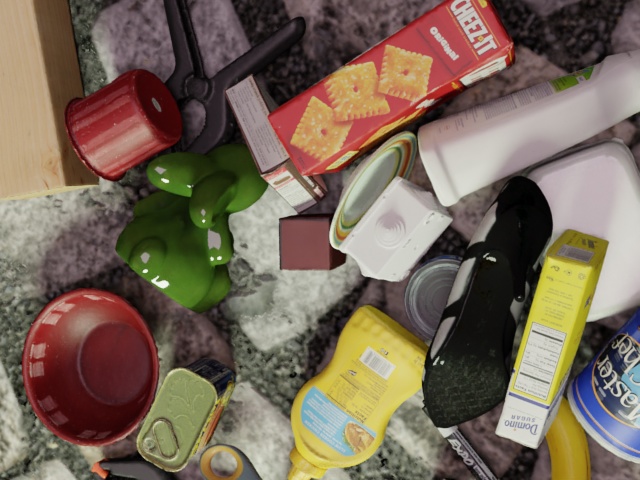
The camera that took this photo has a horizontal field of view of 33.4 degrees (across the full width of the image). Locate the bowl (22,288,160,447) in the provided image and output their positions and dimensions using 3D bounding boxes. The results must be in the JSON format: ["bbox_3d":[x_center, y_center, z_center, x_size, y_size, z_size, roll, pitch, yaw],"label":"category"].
[{"bbox_3d":[-0.226,0.130,1.106,0.162,0.055,0.162,-1,88,20],"label":"bowl"}]

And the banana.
[{"bbox_3d":[0.229,0.227,1.035,0.070,0.037,0.198,-7,90,33],"label":"banana"}]

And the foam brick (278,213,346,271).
[{"bbox_3d":[-0.007,0.001,1.048,0.053,0.078,0.051,-1,94,13],"label":"foam brick"}]

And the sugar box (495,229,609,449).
[{"bbox_3d":[0.207,0.086,0.945,0.048,0.093,0.176,17,110,21],"label":"sugar box"}]

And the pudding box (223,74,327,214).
[{"bbox_3d":[-0.042,-0.092,1.023,0.039,0.090,0.113,-33,58,9],"label":"pudding box"}]

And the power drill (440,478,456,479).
[{"bbox_3d":[0.045,0.309,1.066,0.188,0.057,0.184,13,93,12],"label":"power drill"}]

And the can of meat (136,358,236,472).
[{"bbox_3d":[-0.132,0.173,1.080,0.057,0.084,0.102,27,98,9],"label":"can of meat"}]

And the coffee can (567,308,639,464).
[{"bbox_3d":[0.304,0.117,0.954,0.103,0.102,0.140,37,121,7],"label":"coffee can"}]

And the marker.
[{"bbox_3d":[0.141,0.206,1.058,0.020,0.020,0.121,-39,85,11],"label":"marker"}]

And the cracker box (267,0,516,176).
[{"bbox_3d":[0.072,-0.140,0.978,0.214,0.164,0.072,-30,89,12],"label":"cracker box"}]

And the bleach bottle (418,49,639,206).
[{"bbox_3d":[0.217,-0.115,0.981,0.251,0.102,0.068,-21,110,12],"label":"bleach bottle"}]

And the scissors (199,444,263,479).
[{"bbox_3d":[-0.047,0.238,1.059,0.202,0.016,0.096,-17,63,20],"label":"scissors"}]

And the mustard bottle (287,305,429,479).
[{"bbox_3d":[0.027,0.166,1.060,0.096,0.058,0.192,36,99,8],"label":"mustard bottle"}]

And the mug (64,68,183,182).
[{"bbox_3d":[-0.190,-0.124,1.056,0.082,0.093,0.117,-25,44,22],"label":"mug"}]

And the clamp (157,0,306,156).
[{"bbox_3d":[-0.125,-0.163,1.083,0.165,0.036,0.210,31,103,17],"label":"clamp"}]

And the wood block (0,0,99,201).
[{"bbox_3d":[-0.299,-0.149,1.094,0.091,0.090,0.206,-9,92,12],"label":"wood block"}]

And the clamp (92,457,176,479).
[{"bbox_3d":[-0.169,0.292,1.116,0.171,0.039,0.120,24,83,11],"label":"clamp"}]

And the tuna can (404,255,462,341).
[{"bbox_3d":[0.125,0.058,1.045,0.086,0.033,0.086,1,94,11],"label":"tuna can"}]
